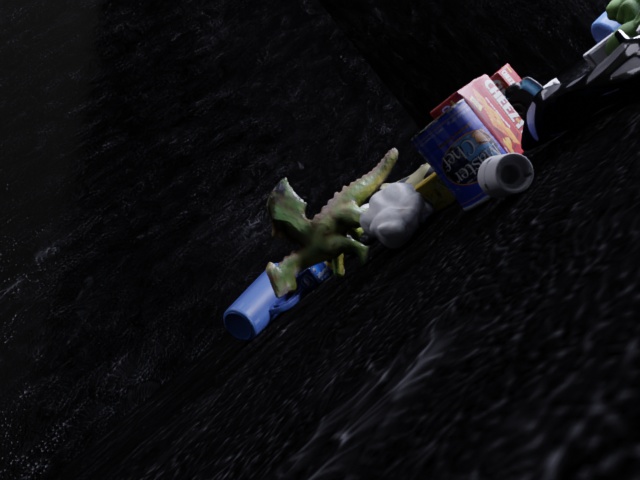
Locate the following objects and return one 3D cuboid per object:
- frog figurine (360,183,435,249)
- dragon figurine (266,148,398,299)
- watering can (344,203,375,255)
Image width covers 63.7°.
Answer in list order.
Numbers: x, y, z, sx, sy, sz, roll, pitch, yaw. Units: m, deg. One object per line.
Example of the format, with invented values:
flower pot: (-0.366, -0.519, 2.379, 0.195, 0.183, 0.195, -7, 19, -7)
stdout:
frog figurine: (0.135, -0.045, 0.987, 0.136, 0.123, 0.160, -16, 0, 33)
dragon figurine: (0.003, -0.057, 1.139, 0.122, 0.242, 0.413, 166, 125, -75)
watering can: (0.101, -0.020, 1.533, 0.353, 0.104, 0.220, -38, -1, -36)
